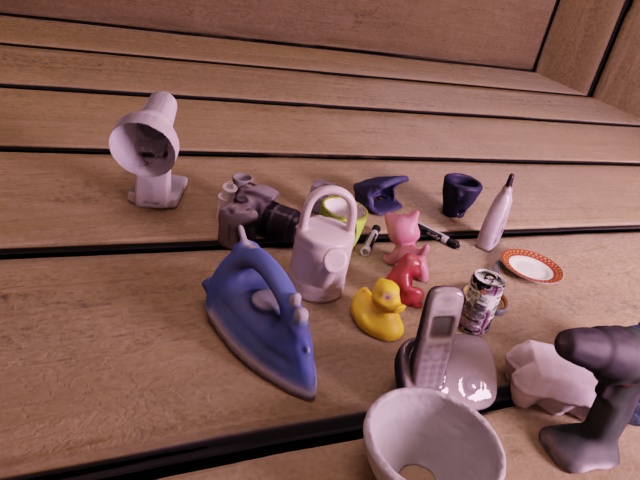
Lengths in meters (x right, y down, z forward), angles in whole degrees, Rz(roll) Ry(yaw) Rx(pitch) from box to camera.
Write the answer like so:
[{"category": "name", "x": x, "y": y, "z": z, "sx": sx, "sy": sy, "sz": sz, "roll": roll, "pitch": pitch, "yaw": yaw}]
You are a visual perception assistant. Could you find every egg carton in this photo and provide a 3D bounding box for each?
[{"category": "egg carton", "x": 0.349, "y": 0.207, "z": 0.843, "sx": 0.150, "sy": 0.069, "sz": 0.107, "roll": 12, "pitch": 29, "yaw": 0}]

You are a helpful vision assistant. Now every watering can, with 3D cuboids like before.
[{"category": "watering can", "x": 0.011, "y": 0.004, "z": 0.950, "sx": 0.101, "sy": 0.194, "sz": 0.172, "roll": -8, "pitch": 35, "yaw": -31}]

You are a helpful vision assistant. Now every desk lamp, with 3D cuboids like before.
[{"category": "desk lamp", "x": -0.324, "y": -0.170, "z": 1.113, "sx": 0.118, "sy": 0.213, "sz": 0.203, "roll": 8, "pitch": 29, "yaw": -6}]

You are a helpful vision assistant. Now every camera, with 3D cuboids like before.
[{"category": "camera", "x": -0.104, "y": -0.043, "z": 1.085, "sx": 0.136, "sy": 0.101, "sz": 0.143, "roll": 19, "pitch": 30, "yaw": 13}]

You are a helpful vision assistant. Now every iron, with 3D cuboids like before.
[{"category": "iron", "x": -0.069, "y": 0.093, "z": 0.817, "sx": 0.119, "sy": 0.141, "sz": 0.257, "roll": -11, "pitch": 36, "yaw": -35}]

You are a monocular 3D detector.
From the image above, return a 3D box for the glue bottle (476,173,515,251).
[{"category": "glue bottle", "x": 0.385, "y": -0.063, "z": 1.228, "sx": 0.037, "sy": 0.173, "sz": 0.078, "roll": 27, "pitch": 33, "yaw": 26}]

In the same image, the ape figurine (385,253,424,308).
[{"category": "ape figurine", "x": 0.151, "y": 0.066, "z": 0.997, "sx": 0.076, "sy": 0.092, "sz": 0.078, "roll": 10, "pitch": 29, "yaw": -3}]

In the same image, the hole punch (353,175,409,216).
[{"category": "hole punch", "x": 0.135, "y": -0.118, "z": 1.318, "sx": 0.100, "sy": 0.091, "sz": 0.109, "roll": 32, "pitch": 35, "yaw": 32}]

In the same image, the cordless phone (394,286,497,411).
[{"category": "cordless phone", "x": 0.183, "y": 0.144, "z": 0.773, "sx": 0.148, "sy": 0.185, "sz": 0.094, "roll": -1, "pitch": 31, "yaw": -22}]

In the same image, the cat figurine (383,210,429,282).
[{"category": "cat figurine", "x": 0.167, "y": 0.002, "z": 1.089, "sx": 0.067, "sy": 0.118, "sz": 0.127, "roll": -3, "pitch": 32, "yaw": -25}]

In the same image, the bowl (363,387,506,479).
[{"category": "bowl", "x": 0.124, "y": 0.256, "z": 0.668, "sx": 0.167, "sy": 0.075, "sz": 0.167, "roll": 9, "pitch": 29, "yaw": -5}]

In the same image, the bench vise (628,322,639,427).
[{"category": "bench vise", "x": 0.500, "y": 0.142, "z": 0.858, "sx": 0.121, "sy": 0.220, "sz": 0.207, "roll": 15, "pitch": 29, "yaw": 7}]

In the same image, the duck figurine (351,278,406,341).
[{"category": "duck figurine", "x": 0.098, "y": 0.100, "z": 0.922, "sx": 0.078, "sy": 0.086, "sz": 0.104, "roll": -11, "pitch": 36, "yaw": -35}]

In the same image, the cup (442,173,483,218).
[{"category": "cup", "x": 0.323, "y": -0.094, "z": 1.340, "sx": 0.091, "sy": 0.095, "sz": 0.118, "roll": 16, "pitch": 29, "yaw": 8}]

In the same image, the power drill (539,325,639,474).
[{"category": "power drill", "x": 0.362, "y": 0.196, "z": 0.725, "sx": 0.230, "sy": 0.208, "sz": 0.075, "roll": 0, "pitch": 31, "yaw": -20}]
